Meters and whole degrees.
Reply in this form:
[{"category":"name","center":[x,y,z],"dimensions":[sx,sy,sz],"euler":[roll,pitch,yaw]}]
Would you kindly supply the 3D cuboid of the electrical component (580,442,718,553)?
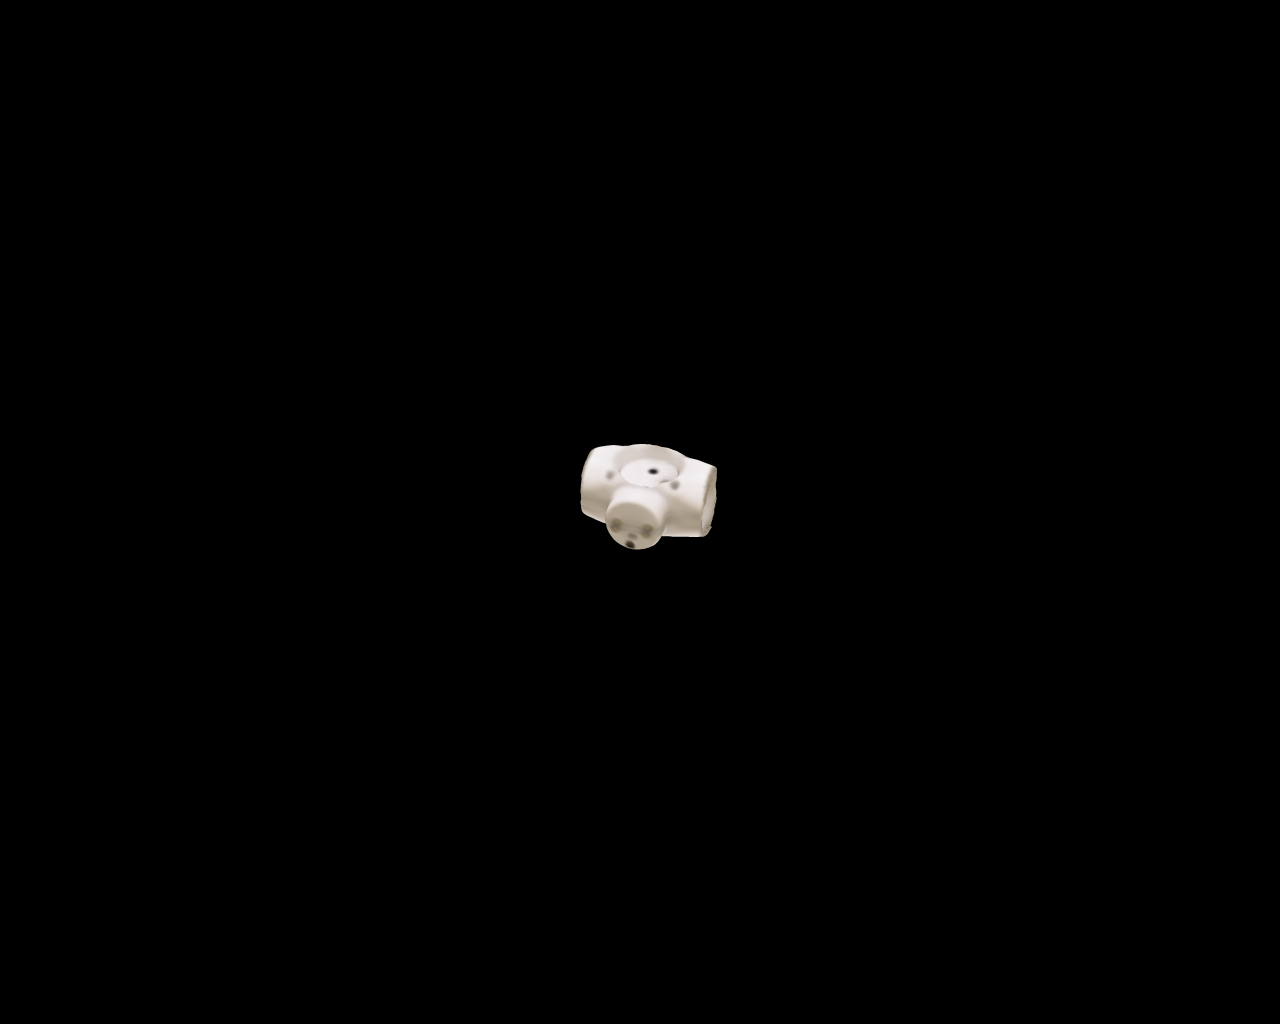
[{"category":"electrical component","center":[0.001,-0.003,0.650],"dimensions":[0.077,0.044,0.079],"euler":[11,40,13]}]
